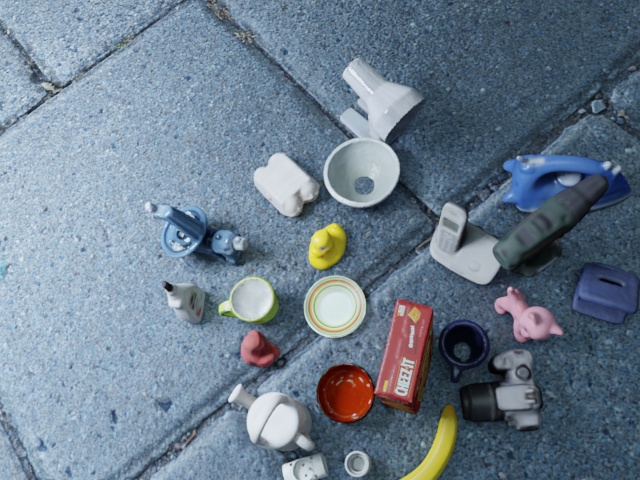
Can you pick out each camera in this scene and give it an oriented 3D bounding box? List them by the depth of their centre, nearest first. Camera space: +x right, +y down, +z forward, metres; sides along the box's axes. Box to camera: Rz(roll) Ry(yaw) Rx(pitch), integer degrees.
[{"bbox_3d":[0.324,0.275,1.040,0.136,0.101,0.143,-6,68,8],"label":"camera"}]

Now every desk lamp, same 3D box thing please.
[{"bbox_3d":[0.125,-0.284,1.234,0.118,0.214,0.202,-43,68,-7],"label":"desk lamp"}]

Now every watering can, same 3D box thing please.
[{"bbox_3d":[-0.089,0.328,1.045,0.172,0.194,0.101,8,71,14],"label":"watering can"}]

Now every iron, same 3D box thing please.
[{"bbox_3d":[0.503,-0.128,1.142,0.258,0.142,0.118,2,69,12],"label":"iron"}]

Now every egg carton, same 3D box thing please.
[{"bbox_3d":[-0.077,-0.125,1.288,0.107,0.069,0.150,-44,68,-8],"label":"egg carton"}]

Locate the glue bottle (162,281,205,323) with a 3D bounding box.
[{"bbox_3d":[-0.285,0.116,1.175,0.037,0.173,0.078,-1,69,10],"label":"glue bottle"}]

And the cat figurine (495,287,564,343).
[{"bbox_3d":[0.390,0.141,1.071,0.067,0.118,0.127,-32,67,-3],"label":"cat figurine"}]

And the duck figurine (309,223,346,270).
[{"bbox_3d":[0.011,0.004,1.212,0.077,0.086,0.105,28,76,19],"label":"duck figurine"}]

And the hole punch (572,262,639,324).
[{"bbox_3d":[0.538,0.092,1.077,0.108,0.091,0.101,17,73,16],"label":"hole punch"}]

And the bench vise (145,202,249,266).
[{"bbox_3d":[-0.258,-0.029,1.202,0.207,0.220,0.121,-7,68,8],"label":"bench vise"}]

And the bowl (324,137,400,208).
[{"bbox_3d":[0.095,-0.137,1.258,0.167,0.075,0.167,-4,68,9],"label":"bowl"}]

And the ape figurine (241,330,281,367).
[{"bbox_3d":[-0.128,0.216,1.152,0.076,0.092,0.077,-16,67,4],"label":"ape figurine"}]

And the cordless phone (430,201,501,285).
[{"bbox_3d":[0.288,0.001,1.108,0.147,0.185,0.094,29,77,20],"label":"cordless phone"}]

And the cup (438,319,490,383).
[{"bbox_3d":[0.266,0.216,1.077,0.091,0.095,0.118,14,72,15],"label":"cup"}]

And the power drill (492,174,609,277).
[{"bbox_3d":[0.422,-0.013,1.075,0.230,0.209,0.075,-36,67,-4],"label":"power drill"}]
